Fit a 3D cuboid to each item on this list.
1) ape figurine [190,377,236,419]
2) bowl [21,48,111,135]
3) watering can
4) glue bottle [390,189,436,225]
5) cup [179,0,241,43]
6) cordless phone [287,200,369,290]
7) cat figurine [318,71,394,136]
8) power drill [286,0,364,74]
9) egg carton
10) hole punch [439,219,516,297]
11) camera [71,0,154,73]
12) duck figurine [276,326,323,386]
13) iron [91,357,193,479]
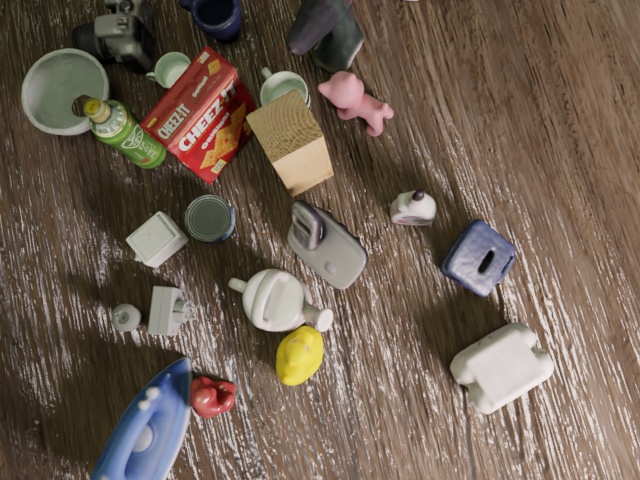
[{"bbox_3d":[-0.187,0.262,0.955,0.076,0.092,0.077,-44,79,-2],"label":"ape figurine"},{"bbox_3d":[-0.463,-0.267,1.076,0.167,0.075,0.167,-1,81,5],"label":"bowl"},{"bbox_3d":[-0.065,0.097,0.919,0.172,0.194,0.101,-1,81,5],"label":"watering can"},{"bbox_3d":[0.155,-0.057,0.934,0.078,0.173,0.037,1,81,6],"label":"glue bottle"},{"bbox_3d":[-0.196,-0.412,1.064,0.117,0.095,0.092,14,82,8],"label":"cup"},{"bbox_3d":[0.009,0.003,0.932,0.147,0.185,0.094,39,86,10],"label":"cordless phone"},{"bbox_3d":[0.064,-0.249,1.002,0.127,0.118,0.067,28,84,9],"label":"cat figurine"},{"bbox_3d":[0.022,-0.375,0.980,0.075,0.208,0.230,27,84,9],"label":"power drill"},{"bbox_3d":[0.294,0.206,0.931,0.150,0.069,0.107,-32,79,0],"label":"egg carton"},{"bbox_3d":[0.266,0.031,0.951,0.101,0.091,0.109,32,85,10],"label":"hole punch"},{"bbox_3d":[-0.393,-0.396,1.077,0.136,0.101,0.143,-3,80,5],"label":"camera"},{"bbox_3d":[-0.038,0.194,0.956,0.077,0.086,0.104,27,84,9],"label":"duck figurine"},{"bbox_3d":[-0.293,0.312,0.932,0.118,0.141,0.258,22,84,9],"label":"iron"}]
